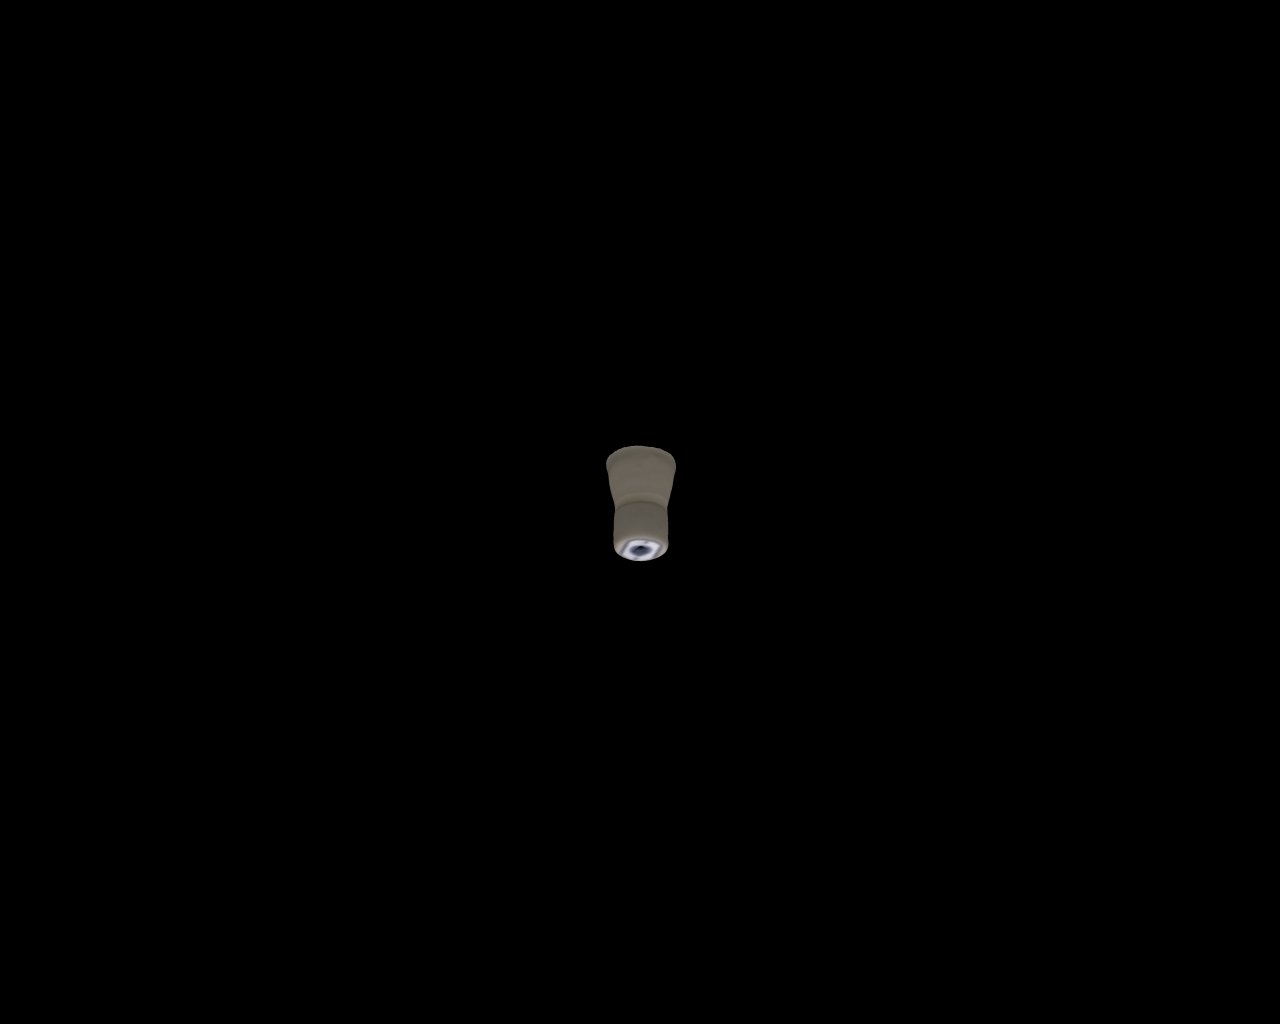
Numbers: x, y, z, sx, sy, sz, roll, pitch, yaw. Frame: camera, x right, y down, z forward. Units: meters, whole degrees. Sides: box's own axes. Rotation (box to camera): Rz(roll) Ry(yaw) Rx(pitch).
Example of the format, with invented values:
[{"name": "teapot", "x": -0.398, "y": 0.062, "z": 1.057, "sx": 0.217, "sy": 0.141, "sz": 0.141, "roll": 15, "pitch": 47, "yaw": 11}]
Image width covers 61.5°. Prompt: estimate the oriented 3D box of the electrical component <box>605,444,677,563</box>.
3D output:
[{"name": "electrical component", "x": 0.001, "y": -0.003, "z": 0.650, "sx": 0.044, "sy": 0.065, "sz": 0.044, "roll": 0, "pitch": -30, "yaw": 0}]
